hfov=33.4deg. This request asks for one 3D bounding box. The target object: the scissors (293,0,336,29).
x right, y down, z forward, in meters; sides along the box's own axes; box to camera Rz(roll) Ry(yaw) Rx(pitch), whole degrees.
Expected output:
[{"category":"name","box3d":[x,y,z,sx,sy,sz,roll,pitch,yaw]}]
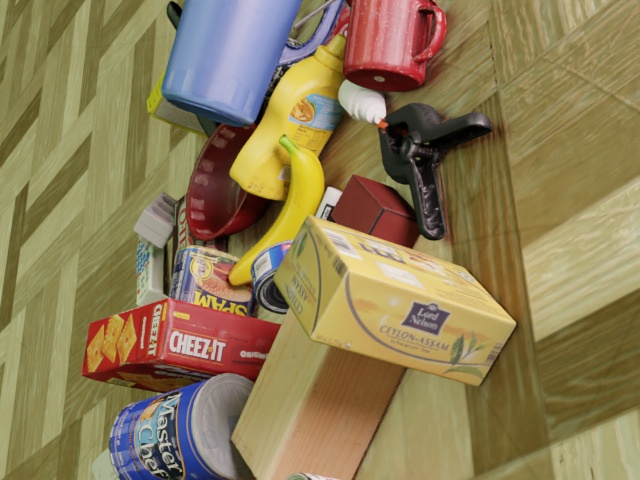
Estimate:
[{"category":"scissors","box3d":[0.048,-0.276,1.104,0.201,0.016,0.096,-34,15,-2]}]

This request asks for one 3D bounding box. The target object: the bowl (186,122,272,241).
[{"category":"bowl","box3d":[-0.099,-0.068,1.292,0.162,0.055,0.162,-33,47,45]}]

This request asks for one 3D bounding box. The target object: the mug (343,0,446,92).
[{"category":"mug","box3d":[0.075,-0.196,1.048,0.117,0.093,0.081,0,79,43]}]

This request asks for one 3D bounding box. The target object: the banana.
[{"category":"banana","box3d":[-0.040,-0.025,1.163,0.037,0.069,0.198,-83,13,-61]}]

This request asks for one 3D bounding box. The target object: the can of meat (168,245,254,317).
[{"category":"can of meat","box3d":[-0.123,0.060,1.222,0.058,0.102,0.084,-21,55,54]}]

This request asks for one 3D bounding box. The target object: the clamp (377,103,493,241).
[{"category":"clamp","box3d":[0.101,-0.089,0.988,0.120,0.039,0.171,-58,32,21]}]

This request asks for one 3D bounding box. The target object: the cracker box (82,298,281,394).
[{"category":"cracker box","box3d":[-0.141,0.124,1.152,0.214,0.164,0.072,-17,62,56]}]

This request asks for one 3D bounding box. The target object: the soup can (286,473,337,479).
[{"category":"soup can","box3d":[0.019,0.235,0.888,0.069,0.102,0.068,-36,45,47]}]

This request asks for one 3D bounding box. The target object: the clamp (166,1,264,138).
[{"category":"clamp","box3d":[-0.126,-0.208,1.357,0.165,0.036,0.210,11,104,20]}]

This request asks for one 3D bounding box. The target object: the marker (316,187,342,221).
[{"category":"marker","box3d":[-0.007,0.001,1.141,0.121,0.020,0.020,-66,30,11]}]

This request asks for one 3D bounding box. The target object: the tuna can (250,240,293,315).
[{"category":"tuna can","box3d":[-0.027,0.039,1.086,0.086,0.086,0.034,-48,39,36]}]

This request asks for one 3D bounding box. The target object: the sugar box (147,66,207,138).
[{"category":"sugar box","box3d":[-0.154,-0.229,1.438,0.176,0.093,0.048,-55,33,26]}]

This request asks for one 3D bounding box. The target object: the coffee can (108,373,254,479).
[{"category":"coffee can","box3d":[-0.129,0.198,1.068,0.141,0.102,0.103,-22,55,40]}]

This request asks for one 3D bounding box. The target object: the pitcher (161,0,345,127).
[{"category":"pitcher","box3d":[-0.076,-0.248,1.161,0.149,0.144,0.243,17,88,33]}]

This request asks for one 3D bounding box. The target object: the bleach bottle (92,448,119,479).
[{"category":"bleach bottle","box3d":[-0.226,0.369,1.267,0.103,0.068,0.251,-44,42,40]}]

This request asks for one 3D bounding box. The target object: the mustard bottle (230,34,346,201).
[{"category":"mustard bottle","box3d":[-0.019,-0.136,1.157,0.058,0.096,0.192,44,114,35]}]

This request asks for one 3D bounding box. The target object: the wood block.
[{"category":"wood block","box3d":[0.009,0.122,0.976,0.206,0.090,0.090,-66,31,11]}]

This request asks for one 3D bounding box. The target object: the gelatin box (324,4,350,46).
[{"category":"gelatin box","box3d":[0.022,-0.215,1.197,0.089,0.030,0.073,-34,47,48]}]

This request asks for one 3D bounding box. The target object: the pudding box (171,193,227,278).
[{"category":"pudding box","box3d":[-0.156,-0.012,1.377,0.090,0.039,0.113,-33,47,48]}]

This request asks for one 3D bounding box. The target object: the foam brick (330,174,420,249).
[{"category":"foam brick","box3d":[0.054,-0.019,1.017,0.051,0.052,0.078,-62,31,17]}]
